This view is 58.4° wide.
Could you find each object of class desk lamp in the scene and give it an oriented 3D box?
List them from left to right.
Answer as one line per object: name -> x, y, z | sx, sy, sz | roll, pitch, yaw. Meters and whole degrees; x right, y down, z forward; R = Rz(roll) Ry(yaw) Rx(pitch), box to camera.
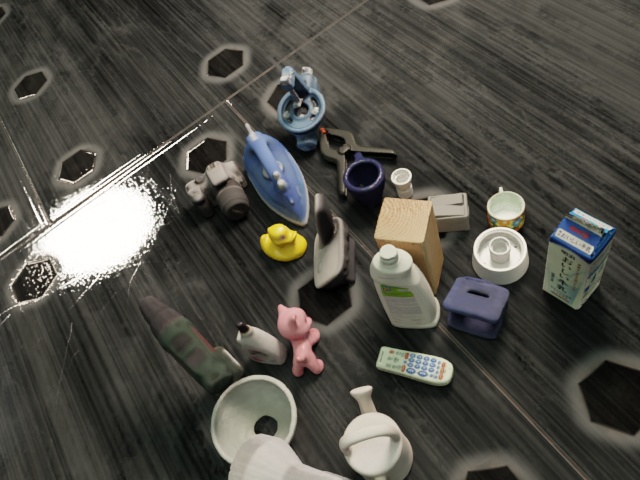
desk lamp -> -0.017, 0.400, 0.909 | 0.202, 0.214, 0.118 | 8, 63, 22

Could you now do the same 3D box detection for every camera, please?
camera -> -0.236, -0.110, 1.362 | 0.143, 0.101, 0.136 | -30, 55, -2

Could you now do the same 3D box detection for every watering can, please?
watering can -> 0.084, 0.328, 0.933 | 0.101, 0.194, 0.172 | -34, 55, -4

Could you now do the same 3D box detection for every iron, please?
iron -> -0.105, -0.156, 1.324 | 0.118, 0.142, 0.257 | -31, 55, -2

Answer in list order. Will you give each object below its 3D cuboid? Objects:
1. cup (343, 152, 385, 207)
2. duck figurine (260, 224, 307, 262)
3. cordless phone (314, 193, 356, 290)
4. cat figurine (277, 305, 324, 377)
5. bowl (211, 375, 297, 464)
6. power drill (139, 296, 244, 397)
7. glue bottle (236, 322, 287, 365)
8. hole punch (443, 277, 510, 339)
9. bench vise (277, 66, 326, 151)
cup -> 0.101, -0.129, 1.269 | 0.091, 0.095, 0.117 | -18, 56, 7
duck figurine -> -0.088, -0.003, 1.258 | 0.104, 0.086, 0.077 | 5, 61, 21
cordless phone -> 0.011, 0.004, 1.161 | 0.094, 0.185, 0.147 | -11, 57, 12
cat figurine -> -0.044, 0.187, 1.107 | 0.067, 0.118, 0.127 | -16, 56, 8
bowl -> -0.112, 0.341, 1.060 | 0.167, 0.075, 0.167 | -8, 57, 13
power drill -> -0.235, 0.216, 1.095 | 0.228, 0.209, 0.076 | 36, 75, 32
glue bottle -> -0.123, 0.193, 1.095 | 0.078, 0.173, 0.037 | 0, 60, 18
hole punch -> 0.288, 0.115, 1.061 | 0.108, 0.091, 0.101 | 14, 65, 25
bench vise -> -0.058, -0.351, 1.381 | 0.121, 0.220, 0.207 | -19, 56, 6
